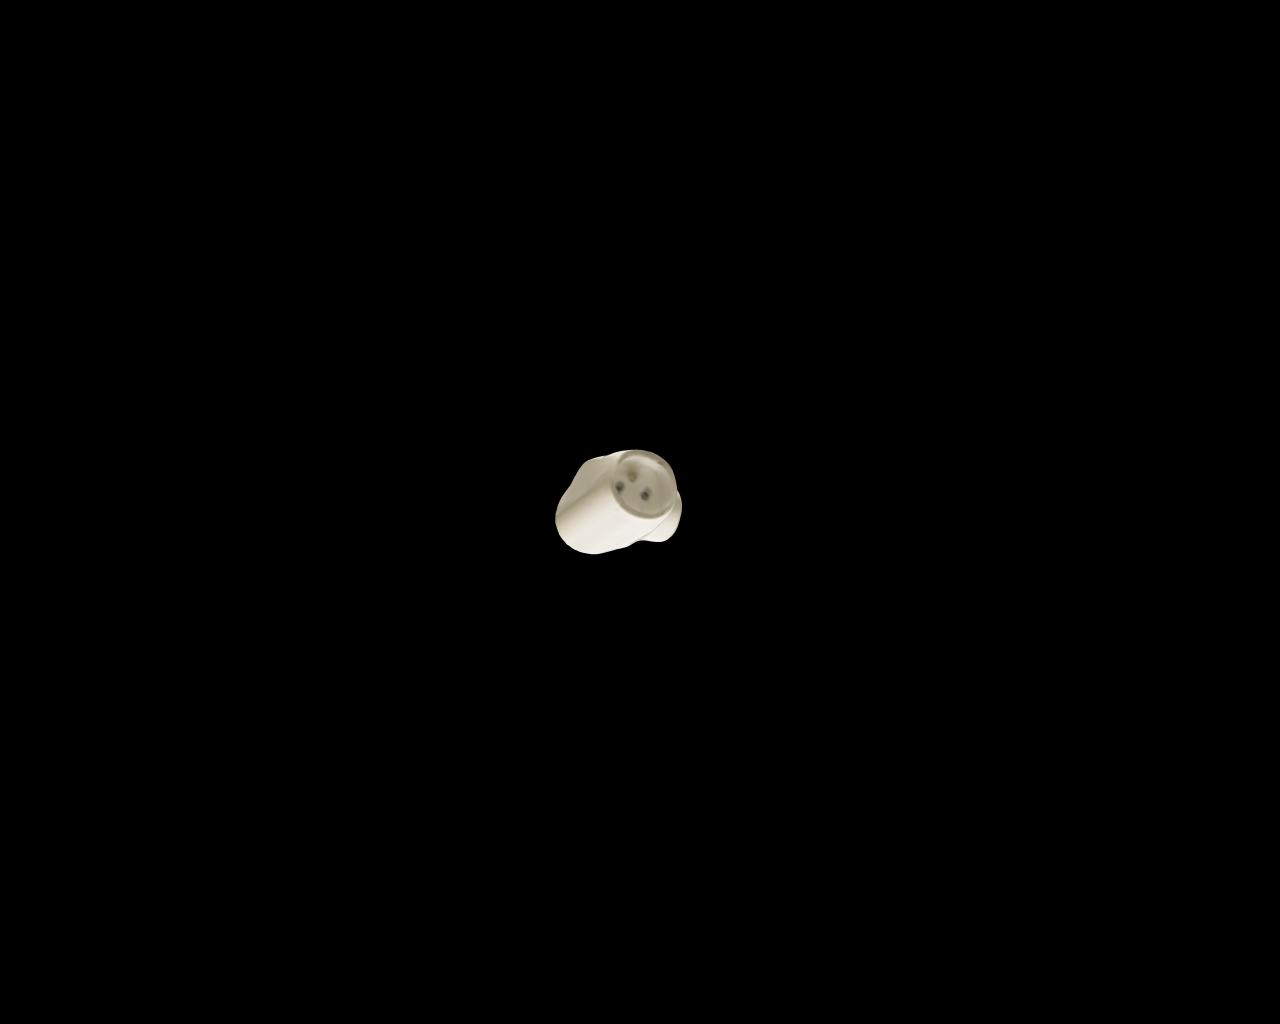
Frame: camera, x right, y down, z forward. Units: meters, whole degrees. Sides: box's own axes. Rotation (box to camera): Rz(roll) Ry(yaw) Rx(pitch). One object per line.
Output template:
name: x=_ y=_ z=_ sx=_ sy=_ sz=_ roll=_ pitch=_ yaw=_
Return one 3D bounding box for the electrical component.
electrical component: x=0.001 y=-0.003 z=0.650 sx=0.079 sy=0.043 sz=0.077 roll=10 pitch=-22 yaw=-26
